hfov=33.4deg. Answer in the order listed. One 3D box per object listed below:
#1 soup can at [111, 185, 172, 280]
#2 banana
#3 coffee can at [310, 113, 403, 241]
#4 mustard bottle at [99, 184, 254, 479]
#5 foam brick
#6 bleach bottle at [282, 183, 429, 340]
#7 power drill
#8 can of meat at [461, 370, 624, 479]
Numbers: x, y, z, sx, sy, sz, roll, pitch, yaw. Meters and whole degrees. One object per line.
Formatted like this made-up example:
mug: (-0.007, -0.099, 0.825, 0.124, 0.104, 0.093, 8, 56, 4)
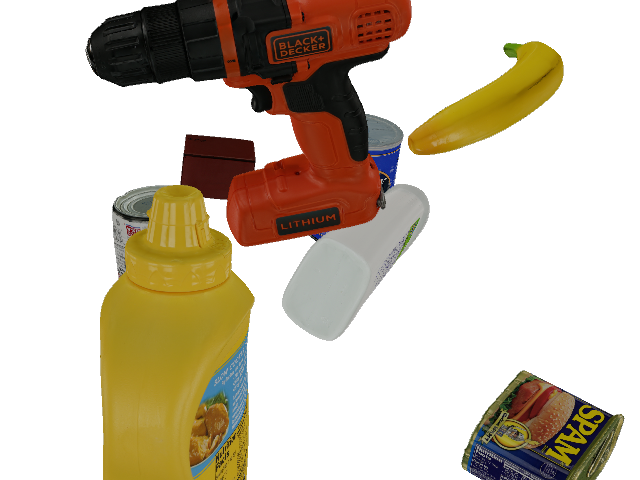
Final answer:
soup can: (-0.129, 0.015, 0.855, 0.068, 0.102, 0.068, -1, 25, 0)
banana: (0.138, -0.110, 0.804, 0.070, 0.037, 0.197, -11, 20, 39)
coffee can: (0.040, -0.073, 1.302, 0.102, 0.140, 0.103, 6, 28, -3)
mustard bottle: (-0.057, 0.070, 0.436, 0.058, 0.192, 0.096, 8, 23, 11)
foam brick: (-0.112, -0.080, 1.166, 0.078, 0.051, 0.053, 5, 29, -6)
bleach bottle: (0.052, 0.006, 1.068, 0.068, 0.103, 0.250, 34, 28, 9)
power drill: (-0.034, -0.077, 0.652, 0.184, 0.057, 0.187, -10, -38, -2)
can of meat: (0.167, 0.153, 0.804, 0.084, 0.057, 0.101, 26, 41, 26)
